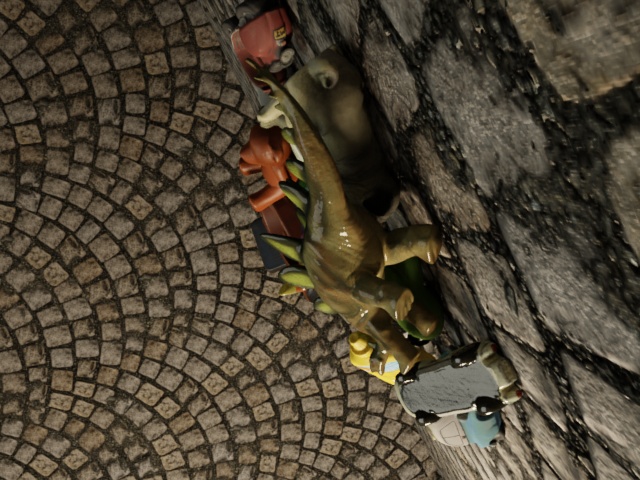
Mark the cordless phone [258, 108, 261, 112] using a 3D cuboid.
[{"bbox_3d":[-0.070,-0.267,1.118,0.184,0.089,0.146,-102,-12,-56],"label":"cordless phone"}]

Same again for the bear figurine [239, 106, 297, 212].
[{"bbox_3d":[-0.100,-0.142,0.963,0.195,0.132,0.120,41,-151,-74],"label":"bear figurine"}]

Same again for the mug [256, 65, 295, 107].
[{"bbox_3d":[-0.082,-0.279,0.932,0.109,0.081,0.107,0,-111,-68],"label":"mug"}]

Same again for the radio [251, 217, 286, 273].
[{"bbox_3d":[-0.046,-0.022,1.299,0.073,0.230,0.131,112,134,-81],"label":"radio"}]

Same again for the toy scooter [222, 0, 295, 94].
[{"bbox_3d":[-0.083,-0.284,0.805,0.135,0.075,0.184,64,162,-17],"label":"toy scooter"}]

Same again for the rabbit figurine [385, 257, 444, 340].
[{"bbox_3d":[0.114,0.066,0.780,0.170,0.121,0.158,37,155,36],"label":"rabbit figurine"}]

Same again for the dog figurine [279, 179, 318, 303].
[{"bbox_3d":[-0.002,-0.003,0.879,0.191,0.109,0.219,61,-143,-26],"label":"dog figurine"}]

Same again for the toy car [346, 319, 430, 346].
[{"bbox_3d":[0.104,0.118,0.905,0.202,0.053,0.089,16,125,42],"label":"toy car"}]

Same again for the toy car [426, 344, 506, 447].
[{"bbox_3d":[0.192,0.236,0.765,0.109,0.103,0.161,-120,6,-55],"label":"toy car"}]

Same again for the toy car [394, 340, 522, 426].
[{"bbox_3d":[0.160,0.175,0.653,0.073,0.056,0.201,63,145,10],"label":"toy car"}]

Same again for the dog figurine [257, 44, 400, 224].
[{"bbox_3d":[0.036,-0.104,0.599,0.190,0.121,0.172,48,-179,-5],"label":"dog figurine"}]

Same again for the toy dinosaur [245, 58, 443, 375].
[{"bbox_3d":[0.030,0.017,0.612,0.199,0.105,0.470,19,142,29],"label":"toy dinosaur"}]

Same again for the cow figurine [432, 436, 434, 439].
[{"bbox_3d":[0.223,0.288,0.929,0.127,0.085,0.195,63,173,12],"label":"cow figurine"}]

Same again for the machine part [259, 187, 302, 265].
[{"bbox_3d":[-0.052,-0.026,1.147,0.201,0.087,0.201,62,166,5],"label":"machine part"}]
